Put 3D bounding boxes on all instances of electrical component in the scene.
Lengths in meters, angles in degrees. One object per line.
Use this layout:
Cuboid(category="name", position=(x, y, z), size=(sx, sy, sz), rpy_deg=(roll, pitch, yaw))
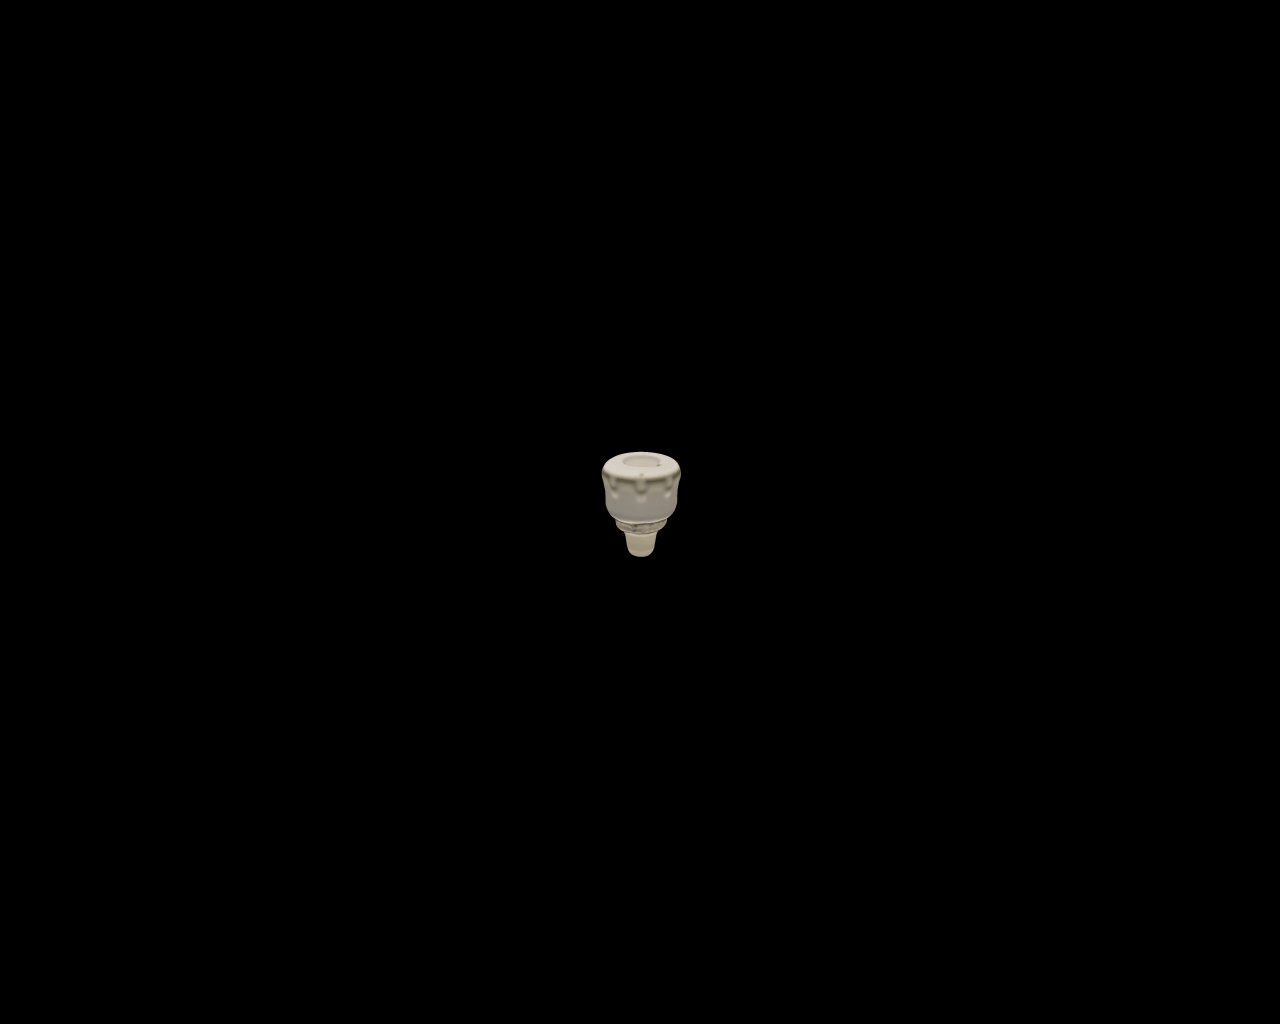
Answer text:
Cuboid(category="electrical component", position=(0.001, -0.003, 0.650), size=(0.048, 0.062, 0.048), rpy_deg=(0, 19, 0))
